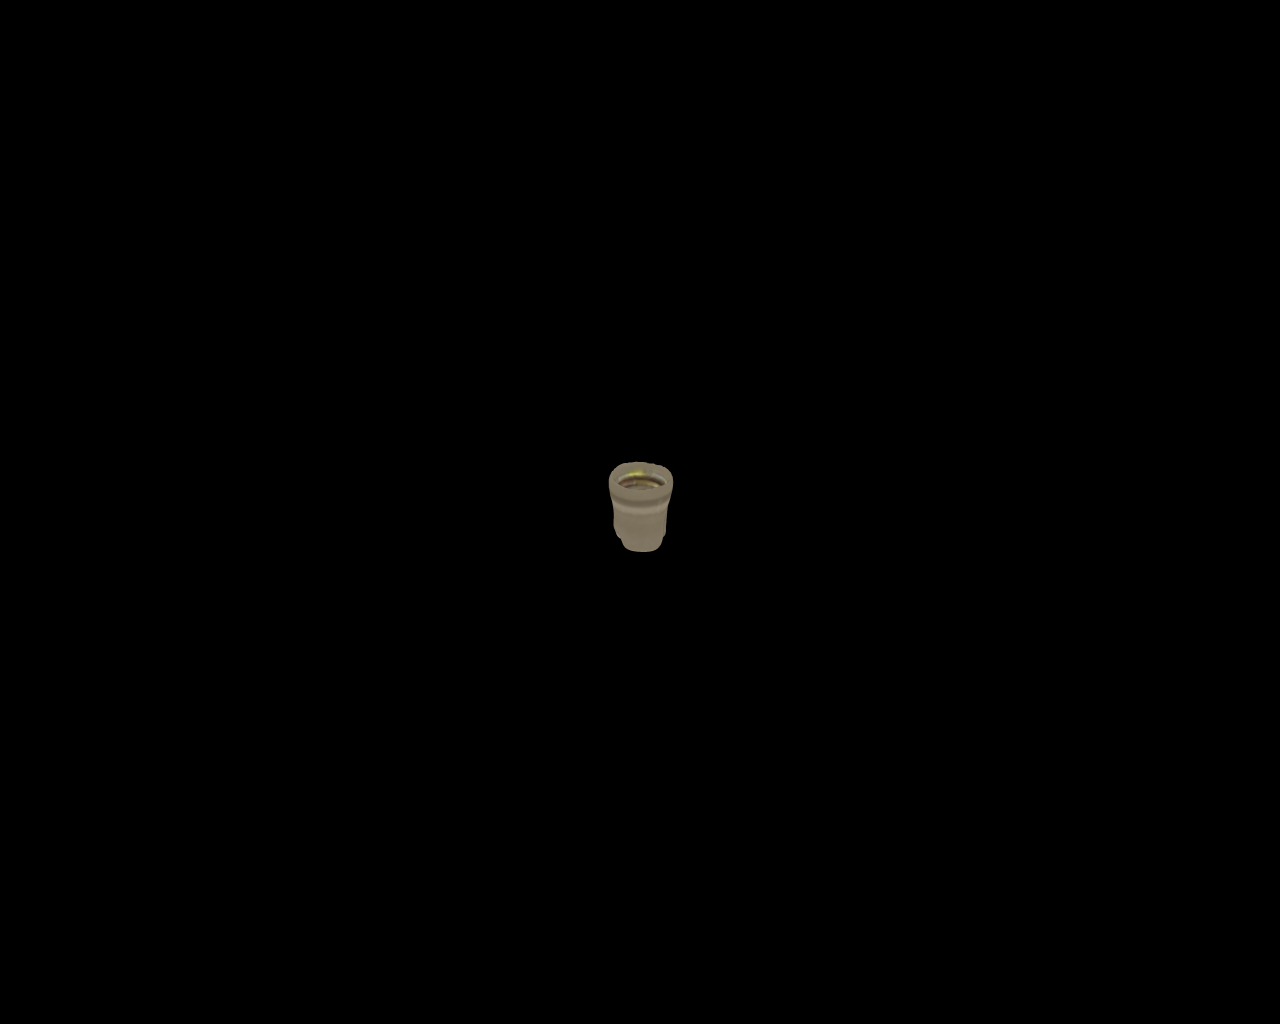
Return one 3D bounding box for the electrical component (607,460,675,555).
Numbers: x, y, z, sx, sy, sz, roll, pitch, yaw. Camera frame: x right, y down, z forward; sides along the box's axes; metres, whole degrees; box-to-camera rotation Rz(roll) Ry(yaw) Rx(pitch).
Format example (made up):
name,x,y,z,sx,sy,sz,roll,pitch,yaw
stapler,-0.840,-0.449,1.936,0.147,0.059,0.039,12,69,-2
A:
name,x,y,z,sx,sy,sz,roll,pitch,yaw
electrical component,0.001,-0.003,0.650,0.040,0.046,0.040,0,28,0
